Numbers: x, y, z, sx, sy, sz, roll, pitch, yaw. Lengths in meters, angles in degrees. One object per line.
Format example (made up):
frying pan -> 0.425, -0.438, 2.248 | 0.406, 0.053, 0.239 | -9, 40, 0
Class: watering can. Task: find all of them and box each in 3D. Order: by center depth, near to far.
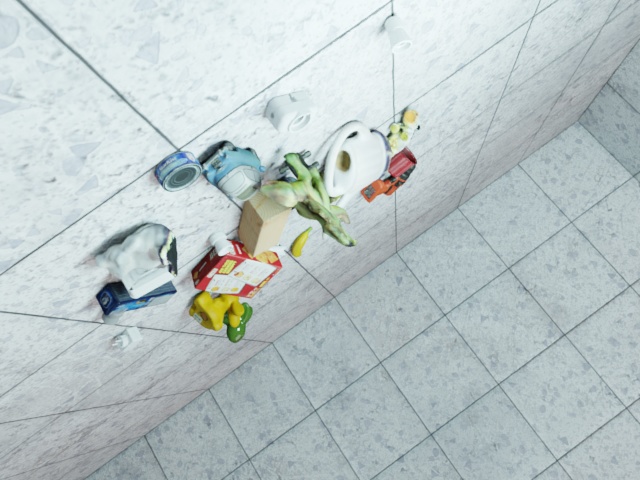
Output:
watering can -> 0.089, -0.173, 1.427 | 0.227, 0.105, 0.340 | -25, 135, -39

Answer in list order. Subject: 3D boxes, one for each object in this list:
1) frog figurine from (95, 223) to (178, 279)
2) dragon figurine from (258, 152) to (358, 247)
frog figurine -> -0.398, 0.024, 1.121 | 0.159, 0.124, 0.136 | 1, 171, 1
dragon figurine -> 0.004, -0.061, 1.202 | 0.121, 0.248, 0.406 | -46, 136, 16
